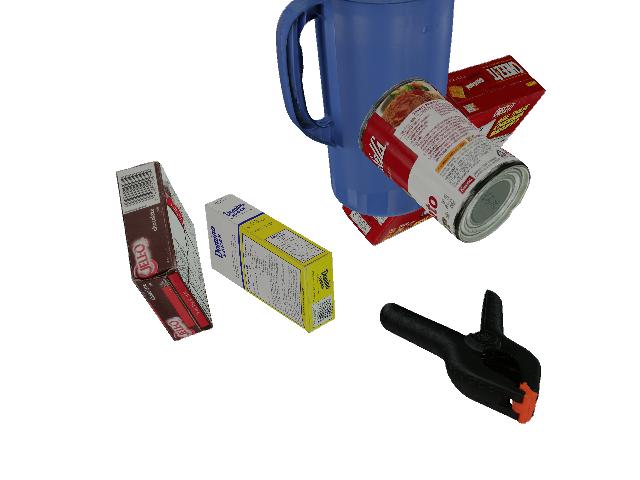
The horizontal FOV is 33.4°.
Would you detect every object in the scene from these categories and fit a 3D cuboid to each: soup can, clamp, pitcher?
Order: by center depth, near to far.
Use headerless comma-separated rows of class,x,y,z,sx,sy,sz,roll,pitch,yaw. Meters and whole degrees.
soup can,0.084,-0.055,0.725,0.068,0.069,0.102,0,38,-51
clamp,0.143,0.093,0.922,0.120,0.039,0.172,-17,37,-26
pitcher,0.051,-0.144,1.015,0.149,0.243,0.144,9,37,15

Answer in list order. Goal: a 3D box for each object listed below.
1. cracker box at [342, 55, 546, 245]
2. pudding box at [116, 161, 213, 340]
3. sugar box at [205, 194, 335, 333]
cracker box,0.137,-0.105,1.226,0.163,0.072,0.214,-24,-24,-45
pudding box,-0.121,0.008,0.832,0.039,0.113,0.090,-16,-37,3
sugar box,-0.058,0.022,1.195,0.048,0.093,0.176,-26,41,-31
